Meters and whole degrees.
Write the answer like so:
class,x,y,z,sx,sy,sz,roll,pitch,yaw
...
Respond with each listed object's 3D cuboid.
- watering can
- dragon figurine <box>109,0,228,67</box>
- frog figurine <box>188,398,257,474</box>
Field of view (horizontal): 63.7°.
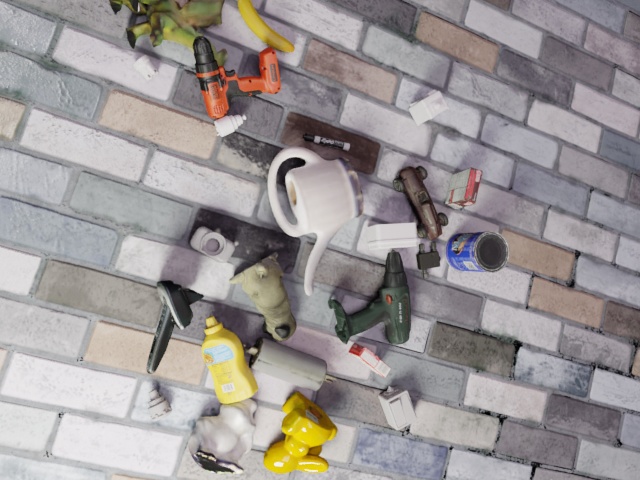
class,x,y,z,sx,sy,sz,roll,pitch,yaw
watering can,0.004,-0.062,1.227,0.225,0.103,0.347,-17,91,-17
dragon figurine,-0.339,-0.554,1.183,0.245,0.121,0.409,-26,96,-34
frog figurine,-0.211,0.425,1.144,0.137,0.120,0.163,21,45,-6
